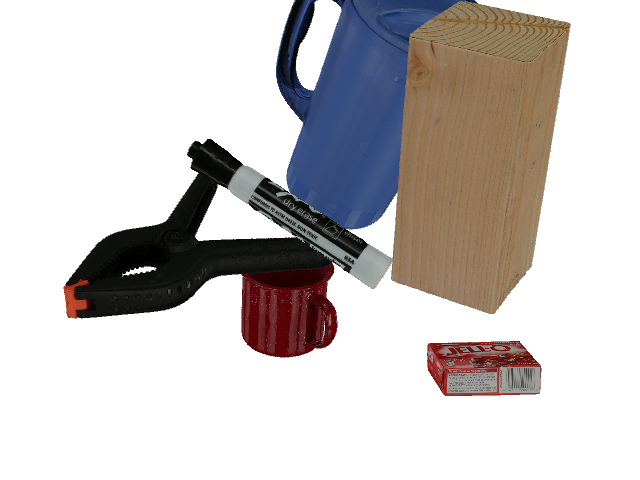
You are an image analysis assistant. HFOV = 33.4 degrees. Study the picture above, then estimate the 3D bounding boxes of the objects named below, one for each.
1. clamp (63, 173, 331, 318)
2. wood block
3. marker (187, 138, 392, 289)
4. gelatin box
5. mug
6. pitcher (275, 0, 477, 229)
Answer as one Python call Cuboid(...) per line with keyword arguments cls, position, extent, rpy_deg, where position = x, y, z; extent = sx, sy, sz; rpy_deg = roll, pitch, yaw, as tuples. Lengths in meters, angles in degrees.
Cuboid(cls="clamp", position=(-0.115, 0.005, 0.854), extent=(0.209, 0.036, 0.165), rpy_deg=(-21, 39, -30))
Cuboid(cls="wood block", position=(0.117, -0.062, 0.805), extent=(0.091, 0.206, 0.090), rpy_deg=(18, 36, 25))
Cuboid(cls="marker", position=(-0.018, -0.015, 0.554), extent=(0.121, 0.020, 0.020), rpy_deg=(33, 4, 6))
Cuboid(cls="gelatin box", position=(0.145, 0.113, 0.957), extent=(0.089, 0.030, 0.073), rpy_deg=(0, 11, -4))
Cuboid(cls="mug", position=(-0.027, 0.064, 1.031), extent=(0.117, 0.081, 0.093), rpy_deg=(27, 35, 37))
Cuboid(cls="pitcher", position=(0.042, -0.129, 0.994), extent=(0.144, 0.149, 0.243), rpy_deg=(-12, -34, -32))
